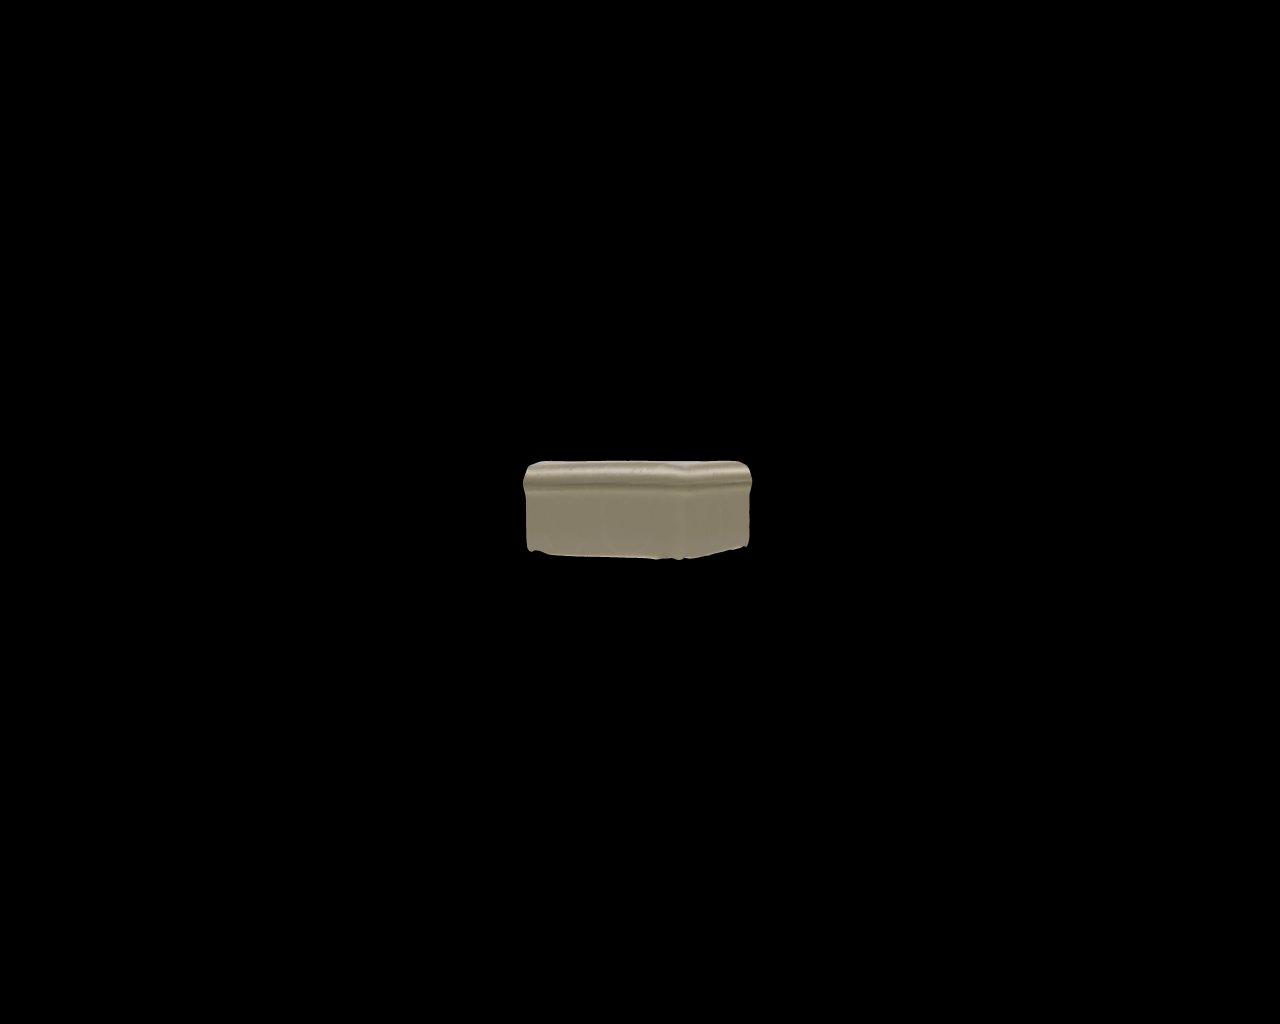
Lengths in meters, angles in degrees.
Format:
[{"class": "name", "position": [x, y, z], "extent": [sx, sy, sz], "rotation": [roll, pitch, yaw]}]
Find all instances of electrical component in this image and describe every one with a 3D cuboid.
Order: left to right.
[{"class": "electrical component", "position": [0.001, -0.003, 0.650], "extent": [0.109, 0.056, 0.109], "rotation": [1, 3, 28]}]
